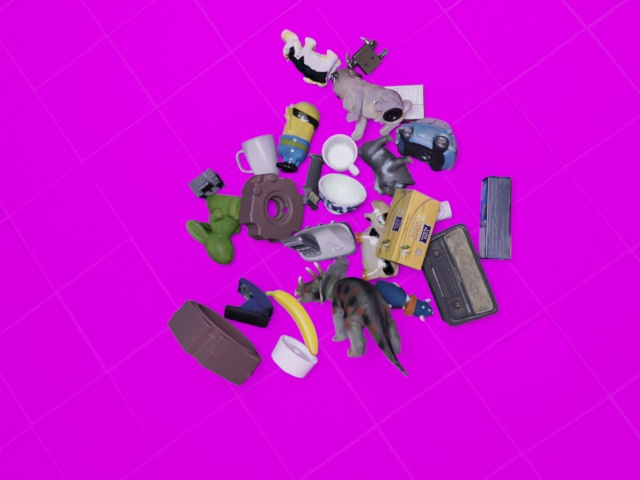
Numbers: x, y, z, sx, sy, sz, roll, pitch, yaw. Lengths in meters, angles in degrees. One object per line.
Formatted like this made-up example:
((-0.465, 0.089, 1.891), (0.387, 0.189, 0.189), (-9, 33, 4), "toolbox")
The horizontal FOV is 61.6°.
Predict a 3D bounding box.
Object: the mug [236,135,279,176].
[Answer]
((-0.155, -0.200, 1.360), (0.110, 0.081, 0.107), (-19, 91, 7), "mug")

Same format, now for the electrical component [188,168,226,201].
((-0.288, -0.140, 1.347), (0.075, 0.119, 0.048), (-37, 84, 5), "electrical component")

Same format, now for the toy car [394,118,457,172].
((0.270, -0.245, 1.318), (0.162, 0.109, 0.103), (25, 66, 17), "toy car")

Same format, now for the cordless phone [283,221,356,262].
((-0.002, -0.003, 1.271), (0.147, 0.184, 0.088), (-11, 81, 17), "cordless phone")

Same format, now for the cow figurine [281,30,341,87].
((-0.039, -0.461, 1.372), (0.167, 0.068, 0.098), (32, 96, 7), "cow figurine")

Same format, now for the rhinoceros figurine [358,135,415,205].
((0.170, -0.166, 1.316), (0.112, 0.073, 0.190), (-37, 97, -11), "rhinoceros figurine")

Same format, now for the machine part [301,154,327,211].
((-0.015, -0.147, 1.349), (0.039, 0.084, 0.139), (3, 78, 29), "machine part")

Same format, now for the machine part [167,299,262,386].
((-0.244, 0.236, 1.263), (0.087, 0.201, 0.201), (-52, 128, -4), "machine part")

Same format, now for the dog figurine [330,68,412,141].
((0.121, -0.359, 1.312), (0.172, 0.121, 0.190), (-8, 61, -2), "dog figurine")

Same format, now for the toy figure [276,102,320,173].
((-0.056, -0.258, 1.353), (0.089, 0.082, 0.180), (12, 83, -5), "toy figure")

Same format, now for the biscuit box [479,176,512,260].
((0.425, -0.053, 1.302), (0.063, 0.059, 0.202), (3, 87, -1), "biscuit box")

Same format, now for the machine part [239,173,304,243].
((-0.115, -0.076, 1.308), (0.056, 0.179, 0.179), (0, 85, 48), "machine part")

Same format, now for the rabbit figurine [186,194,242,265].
((-0.250, -0.026, 1.335), (0.159, 0.121, 0.170), (10, 85, 13), "rabbit figurine")

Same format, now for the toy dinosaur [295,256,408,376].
((0.086, 0.148, 1.209), (0.131, 0.405, 0.192), (-19, 106, -24), "toy dinosaur")

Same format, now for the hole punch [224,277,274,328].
((-0.168, 0.157, 1.317), (0.116, 0.142, 0.092), (19, 63, -4), "hole punch")

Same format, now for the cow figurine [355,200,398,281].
((0.152, -0.002, 1.314), (0.127, 0.085, 0.194), (-7, 89, 4), "cow figurine")

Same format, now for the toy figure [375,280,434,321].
((0.203, 0.148, 1.314), (0.154, 0.058, 0.064), (26, 95, 2), "toy figure")

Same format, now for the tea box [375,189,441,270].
((0.204, -0.025, 1.246), (0.098, 0.068, 0.169), (17, 88, -34), "tea box")

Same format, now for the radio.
((0.324, 0.086, 1.297), (0.131, 0.073, 0.229), (-21, 84, 3), "radio")

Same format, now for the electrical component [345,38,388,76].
((0.114, -0.466, 1.369), (0.078, 0.045, 0.102), (38, 94, -22), "electrical component")
